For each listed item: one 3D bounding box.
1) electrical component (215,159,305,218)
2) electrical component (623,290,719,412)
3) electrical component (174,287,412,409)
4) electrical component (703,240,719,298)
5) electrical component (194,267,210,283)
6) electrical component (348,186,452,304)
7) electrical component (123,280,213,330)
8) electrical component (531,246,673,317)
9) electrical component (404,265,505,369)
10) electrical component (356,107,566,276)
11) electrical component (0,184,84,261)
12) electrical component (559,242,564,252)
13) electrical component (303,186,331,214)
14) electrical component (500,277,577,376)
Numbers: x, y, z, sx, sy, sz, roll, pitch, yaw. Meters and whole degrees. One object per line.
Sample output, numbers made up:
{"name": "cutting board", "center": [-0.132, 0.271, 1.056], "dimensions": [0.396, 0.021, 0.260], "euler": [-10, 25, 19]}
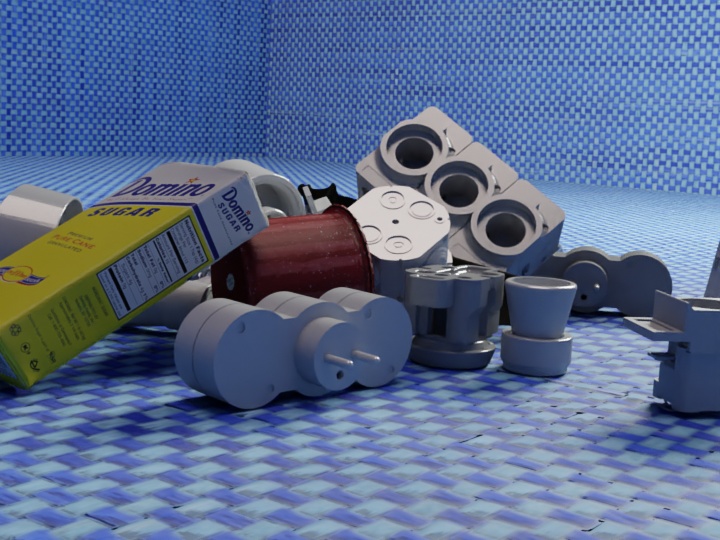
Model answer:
{"name": "electrical component", "center": [-0.096, -0.039, 0.950], "dimensions": [0.108, 0.108, 0.060], "euler": [-5, 17, -44]}
{"name": "electrical component", "center": [0.190, 0.046, 0.593], "dimensions": [0.081, 0.063, 0.042], "euler": [2, 7, -8]}
{"name": "electrical component", "center": [-0.022, 0.043, 0.577], "dimensions": [0.138, 0.052, 0.074], "euler": [-4, 11, -42]}
{"name": "electrical component", "center": [0.309, 0.005, 0.807], "dimensions": [0.048, 0.099, 0.100], "euler": [13, 3, -24]}
{"name": "electrical component", "center": [-0.101, 0.012, 0.797], "dimensions": [0.062, 0.048, 0.048], "euler": [-13, 17, -40]}
{"name": "electrical component", "center": [0.024, -0.015, 0.740], "dimensions": [0.080, 0.051, 0.080], "euler": [0, 46, 0]}
{"name": "electrical component", "center": [-0.130, 0.022, 0.728], "dimensions": [0.065, 0.044, 0.044], "euler": [10, 9, 13]}
{"name": "electrical component", "center": [0.185, 0.010, 0.882], "dimensions": [0.138, 0.052, 0.074], "euler": [5, 8, 13]}
{"name": "electrical component", "center": [0.059, 0.029, 0.683], "dimensions": [0.058, 0.057, 0.078], "euler": [8, 10, 32]}
{"name": "electrical component", "center": [0.079, -0.052, 0.863], "dimensions": [0.150, 0.089, 0.061], "euler": [43, -19, 22]}
{"name": "electrical component", "center": [-0.220, -0.007, 0.712], "dimensions": [0.064, 0.099, 0.099], "euler": [9, 8, -1]}
{"name": "electrical component", "center": [0.173, -0.015, 1.076], "dimensions": [0.079, 0.044, 0.077], "euler": [-4, 11, -39]}
{"name": "electrical component", "center": [-0.053, -0.039, 1.087], "dimensions": [0.063, 0.078, 0.121], "euler": [-19, 9, -2]}
{"name": "electrical component", "center": [0.111, 0.034, 0.672], "dimensions": [0.045, 0.055, 0.045], "euler": [3, 8, 0]}
